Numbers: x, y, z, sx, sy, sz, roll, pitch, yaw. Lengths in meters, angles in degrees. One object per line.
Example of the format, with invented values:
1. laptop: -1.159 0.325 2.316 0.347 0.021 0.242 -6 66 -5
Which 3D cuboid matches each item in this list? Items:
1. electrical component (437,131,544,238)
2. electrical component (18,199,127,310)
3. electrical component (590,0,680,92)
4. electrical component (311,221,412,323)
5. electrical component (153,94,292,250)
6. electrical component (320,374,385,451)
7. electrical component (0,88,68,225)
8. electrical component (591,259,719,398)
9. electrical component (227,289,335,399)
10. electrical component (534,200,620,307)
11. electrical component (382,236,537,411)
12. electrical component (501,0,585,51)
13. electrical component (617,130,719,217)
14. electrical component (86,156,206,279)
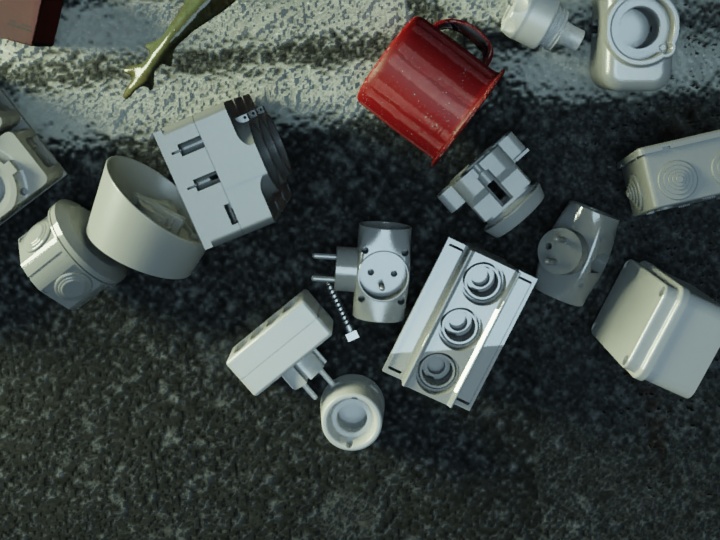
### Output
1. electrical component: 0.110 -0.064 0.860 0.078 0.058 0.057 -42 95 8
2. electrical component: -0.230 -0.012 0.860 0.051 0.080 0.080 -36 99 12
3. electrical component: 0.212 -0.187 0.834 0.054 0.059 0.095 0 101 0
4. electrical component: 0.000 0.000 0.878 0.079 0.044 0.077 4 101 -3
5. electrical component: -0.094 -0.080 0.809 0.062 0.150 0.089 -22 100 6
6. electrical component: -0.007 0.120 0.901 0.055 0.047 0.055 0 101 0
7. electrical component: -0.347 -0.061 0.860 0.186 0.060 0.105 -36 99 7
8. electrical component: 0.236 0.043 0.852 0.057 0.113 0.078 24 100 -7
9. electrical component: -0.053 0.073 0.892 0.083 0.047 0.075 -39 98 7
10. electrical component: 0.167 -0.014 0.860 0.043 0.079 0.077 27 102 29
11. electrical component: 0.080 0.041 0.877 0.079 0.063 0.121 25 100 -4
12. electrical component: 0.145 -0.192 0.841 0.062 0.043 0.043 25 100 -6
13. electrical component: 0.256 -0.075 0.837 0.100 0.100 0.048 -13 88 3
14. electrical component: -0.164 -0.039 0.846 0.099 0.099 0.064 26 106 -5
